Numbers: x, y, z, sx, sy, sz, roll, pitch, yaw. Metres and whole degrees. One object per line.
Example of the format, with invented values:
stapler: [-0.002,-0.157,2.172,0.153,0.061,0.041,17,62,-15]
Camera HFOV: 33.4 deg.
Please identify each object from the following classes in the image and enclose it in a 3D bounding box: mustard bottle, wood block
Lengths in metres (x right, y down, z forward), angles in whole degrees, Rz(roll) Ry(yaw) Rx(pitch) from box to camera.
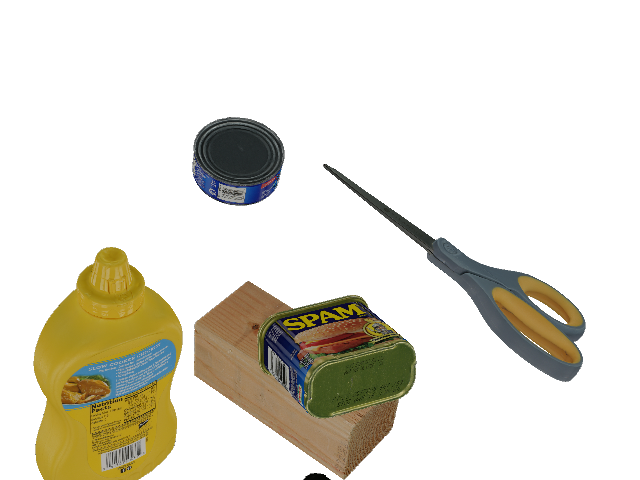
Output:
mustard bottle: [-0.137,0.082,0.692,0.096,0.192,0.058,-17,47,-29]
wood block: [-0.027,0.143,1.122,0.206,0.090,0.090,31,48,25]

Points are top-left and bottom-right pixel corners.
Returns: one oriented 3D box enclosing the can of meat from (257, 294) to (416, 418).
can of meat: [0.013,0.092,0.841,0.101,0.057,0.084,-12,27,-25]

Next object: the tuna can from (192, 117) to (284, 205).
tuna can: [-0.078,-0.075,1.010,0.086,0.086,0.034,0,-38,-11]

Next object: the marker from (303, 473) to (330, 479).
marker: [-0.029,0.137,0.480,0.020,0.020,0.120,0,16,33]

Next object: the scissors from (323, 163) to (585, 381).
scissors: [0.094,0.012,0.683,0.202,0.016,0.096,45,30,22]
